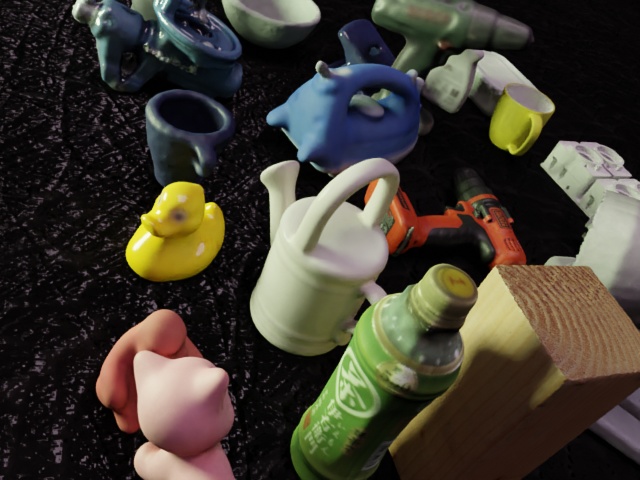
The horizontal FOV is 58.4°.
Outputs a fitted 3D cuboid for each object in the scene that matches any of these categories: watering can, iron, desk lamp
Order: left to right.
[{"bbox_3d":[0.003,0.002,0.504,0.172,0.194,0.101,34,41,10],"label":"watering can"},{"bbox_3d":[0.066,-0.178,0.769,0.259,0.141,0.118,-15,54,-37],"label":"iron"},{"bbox_3d":[0.306,0.081,0.556,0.203,0.213,0.118,35,41,12],"label":"desk lamp"}]

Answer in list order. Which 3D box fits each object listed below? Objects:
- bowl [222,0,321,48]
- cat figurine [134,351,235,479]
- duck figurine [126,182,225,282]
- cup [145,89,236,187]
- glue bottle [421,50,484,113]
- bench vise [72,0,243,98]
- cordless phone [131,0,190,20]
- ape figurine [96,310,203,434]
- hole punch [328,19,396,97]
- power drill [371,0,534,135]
[{"bbox_3d":[-0.087,-0.365,0.944,0.168,0.074,0.167,14,41,-12],"label":"bowl"},{"bbox_3d":[-0.081,0.135,0.380,0.067,0.117,0.127,-11,52,-35],"label":"cat figurine"},{"bbox_3d":[-0.130,-0.018,0.543,0.077,0.086,0.105,39,42,17],"label":"duck figurine"},{"bbox_3d":[-0.139,-0.089,0.607,0.092,0.095,0.117,-5,49,-31],"label":"cup"},{"bbox_3d":[0.239,-0.304,0.965,0.078,0.173,0.037,34,41,11],"label":"glue bottle"},{"bbox_3d":[-0.177,-0.274,0.690,0.208,0.219,0.121,-12,52,-35],"label":"bench vise"},{"bbox_3d":[-0.219,-0.395,0.825,0.094,0.185,0.147,7,43,-20],"label":"cordless phone"},{"bbox_3d":[-0.124,0.088,0.428,0.078,0.092,0.076,5,44,-22],"label":"ape figurine"},{"bbox_3d":[0.077,-0.301,0.944,0.101,0.091,0.109,35,41,12],"label":"hole punch"},{"bbox_3d":[0.172,-0.271,0.869,0.229,0.208,0.076,27,40,3],"label":"power drill"}]
